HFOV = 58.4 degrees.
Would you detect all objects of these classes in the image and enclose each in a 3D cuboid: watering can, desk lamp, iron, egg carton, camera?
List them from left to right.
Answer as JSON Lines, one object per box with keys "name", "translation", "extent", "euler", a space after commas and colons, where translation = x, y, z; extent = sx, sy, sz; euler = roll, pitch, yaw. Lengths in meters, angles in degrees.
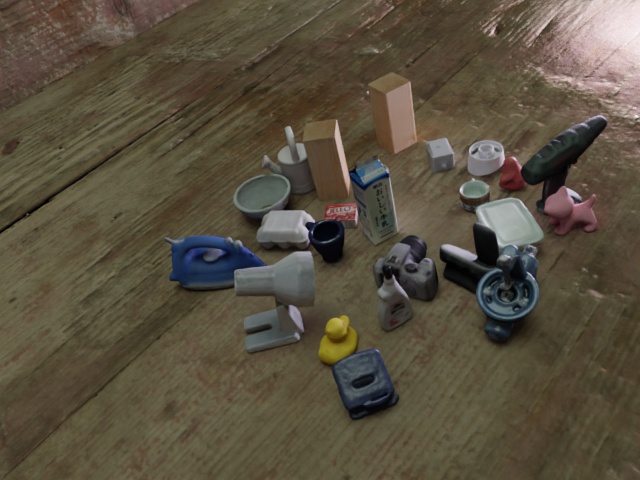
{"name": "iron", "translation": [-0.264, 0.038, 1.447], "extent": [0.257, 0.142, 0.118], "euler": [-4, 43, 13]}
{"name": "desk lamp", "translation": [-0.093, 0.130, 1.244], "extent": [0.203, 0.214, 0.117], "euler": [-15, 42, 1]}
{"name": "egg carton", "translation": [-0.090, -0.026, 1.517], "extent": [0.150, 0.069, 0.107], "euler": [0, 44, 16]}
{"name": "watering can", "translation": [-0.077, -0.232, 1.639], "extent": [0.173, 0.194, 0.100], "euler": [-30, 44, -15]}
{"name": "camera", "translation": [0.210, 0.051, 1.323], "extent": [0.142, 0.101, 0.137], "euler": [14, 50, 29]}

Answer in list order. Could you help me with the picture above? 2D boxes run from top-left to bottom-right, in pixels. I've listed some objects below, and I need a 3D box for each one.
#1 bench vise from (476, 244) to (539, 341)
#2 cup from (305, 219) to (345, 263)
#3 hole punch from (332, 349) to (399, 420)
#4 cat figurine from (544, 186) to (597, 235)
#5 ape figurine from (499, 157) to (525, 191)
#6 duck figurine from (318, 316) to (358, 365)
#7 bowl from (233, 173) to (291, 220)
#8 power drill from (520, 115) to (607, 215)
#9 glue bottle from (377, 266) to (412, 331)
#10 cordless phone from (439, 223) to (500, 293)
{"name": "bench vise", "translation": [0.382, 0.069, 1.163], "extent": [0.121, 0.220, 0.207], "euler": [3, 45, 19]}
{"name": "cup", "translation": [0.013, 0.005, 1.434], "extent": [0.117, 0.095, 0.092], "euler": [26, 57, 36]}
{"name": "hole punch", "translation": [0.088, 0.281, 1.122], "extent": [0.108, 0.091, 0.101], "euler": [-20, 42, -5]}
{"name": "cat figurine", "translation": [0.578, -0.074, 1.332], "extent": [0.127, 0.118, 0.067], "euler": [-10, 42, 6]}
{"name": "ape figurine", "translation": [0.495, -0.177, 1.486], "extent": [0.078, 0.092, 0.076], "euler": [-34, 45, -19]}
{"name": "duck figurine", "translation": [0.033, 0.207, 1.220], "extent": [0.077, 0.086, 0.105], "euler": [20, 53, 33]}
{"name": "bowl", "translation": [-0.156, -0.110, 1.623], "extent": [0.167, 0.075, 0.167], "euler": [-8, 43, 8]}
{"name": "power drill", "translation": [0.579, -0.167, 1.364], "extent": [0.230, 0.209, 0.075], "euler": [-28, 44, -13]}
{"name": "glue bottle", "translation": [0.152, 0.118, 1.214], "extent": [0.078, 0.173, 0.037], "euler": [-31, 44, -16]}
{"name": "cordless phone", "translation": [0.333, 0.017, 1.258], "extent": [0.147, 0.185, 0.094], "euler": [25, 56, 36]}
